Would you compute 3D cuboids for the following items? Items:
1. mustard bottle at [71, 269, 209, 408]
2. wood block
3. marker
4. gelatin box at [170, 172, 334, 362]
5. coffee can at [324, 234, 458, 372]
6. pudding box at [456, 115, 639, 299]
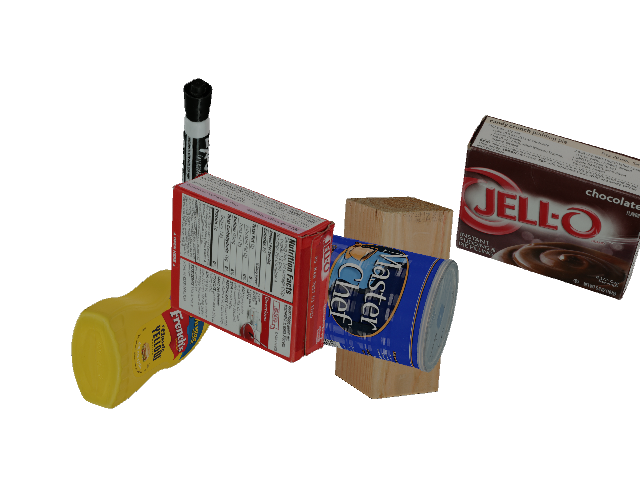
[{"bbox_3d":[-0.157,0.081,1.031,0.058,0.096,0.191,11,22,26],"label":"mustard bottle"},{"bbox_3d":[0.079,0.060,1.187,0.090,0.206,0.091,-3,13,-28],"label":"wood block"},{"bbox_3d":[-0.086,-0.063,0.740,0.020,0.020,0.121,0,-41,-8],"label":"marker"},{"bbox_3d":[-0.037,0.013,0.555,0.089,0.073,0.030,21,30,30],"label":"gelatin box"},{"bbox_3d":[0.044,0.053,0.970,0.140,0.103,0.102,13,4,19],"label":"coffee can"},{"bbox_3d":[0.143,-0.020,0.655,0.114,0.039,0.090,17,-38,16],"label":"pudding box"}]
